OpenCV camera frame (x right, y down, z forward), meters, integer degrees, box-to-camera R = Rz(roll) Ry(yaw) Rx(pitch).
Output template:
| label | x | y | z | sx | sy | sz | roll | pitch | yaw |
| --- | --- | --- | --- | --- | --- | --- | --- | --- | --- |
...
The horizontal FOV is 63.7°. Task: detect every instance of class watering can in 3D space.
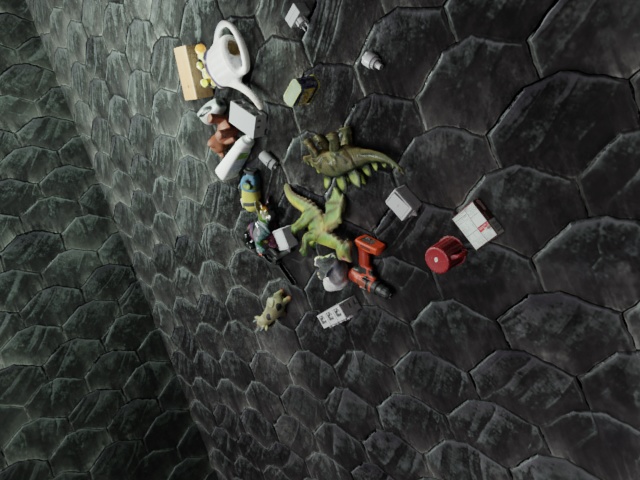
| label | x | y | z | sx | sy | sz | roll | pitch | yaw |
| --- | --- | --- | --- | --- | --- | --- | --- | --- | --- |
| watering can | -0.320 | -0.616 | 1.883 | 0.105 | 0.346 | 0.223 | -22 | 6 | -39 |

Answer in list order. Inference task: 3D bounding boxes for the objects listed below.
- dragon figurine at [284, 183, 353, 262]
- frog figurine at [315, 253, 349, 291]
| label | x | y | z | sx | sy | sz | roll | pitch | yaw |
| --- | --- | --- | --- | --- | --- | --- | --- | --- | --- |
| dragon figurine | 0.005 | -0.090 | 1.795 | 0.239 | 0.417 | 0.122 | -37 | -27 | 30 |
| frog figurine | 0.057 | 0.126 | 1.838 | 0.139 | 0.123 | 0.156 | 43 | -7 | 49 |
